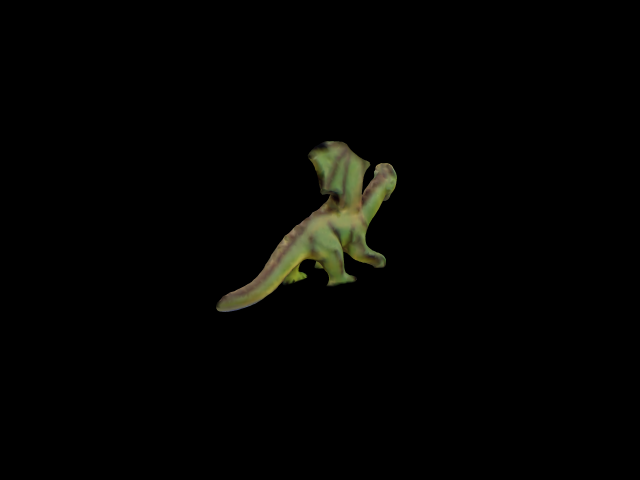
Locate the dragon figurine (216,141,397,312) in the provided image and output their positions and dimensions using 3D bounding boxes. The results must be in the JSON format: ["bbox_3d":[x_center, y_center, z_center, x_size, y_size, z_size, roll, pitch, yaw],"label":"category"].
[{"bbox_3d":[0.003,-0.043,0.850,0.123,0.240,0.414,14,22,41],"label":"dragon figurine"}]
